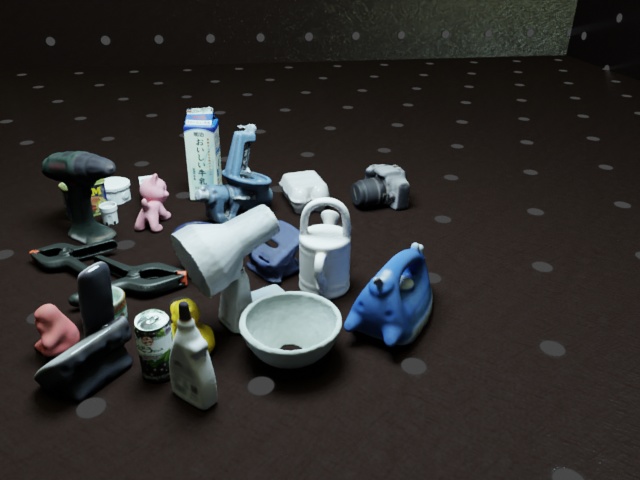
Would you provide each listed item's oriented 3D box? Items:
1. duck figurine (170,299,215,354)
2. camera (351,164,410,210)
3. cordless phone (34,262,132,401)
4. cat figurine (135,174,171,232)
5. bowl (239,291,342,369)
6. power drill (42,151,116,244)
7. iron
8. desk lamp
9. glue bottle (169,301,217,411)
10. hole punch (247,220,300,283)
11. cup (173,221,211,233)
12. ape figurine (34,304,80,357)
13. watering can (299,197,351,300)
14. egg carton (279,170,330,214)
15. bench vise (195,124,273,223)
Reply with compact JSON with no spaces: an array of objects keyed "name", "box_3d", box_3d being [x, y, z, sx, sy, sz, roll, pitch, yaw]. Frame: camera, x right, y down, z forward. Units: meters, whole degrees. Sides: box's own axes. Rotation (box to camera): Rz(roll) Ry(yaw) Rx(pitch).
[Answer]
[{"name":"duck figurine","box_3d":[-0.218,0.141,0.953,0.078,0.086,0.104,-20,35,-33]},{"name":"camera","box_3d":[0.144,-0.141,1.464,0.137,0.101,0.142,-11,31,-21]},{"name":"cordless phone","box_3d":[-0.363,0.131,0.863,0.094,0.185,0.148,15,32,24]},{"name":"cat figurine","box_3d":[-0.395,-0.096,1.346,0.067,0.118,0.128,2,29,1]},{"name":"bowl","box_3d":[-0.047,0.158,0.940,0.167,0.075,0.167,1,29,0]},{"name":"power drill","box_3d":[-0.513,-0.099,1.253,0.228,0.208,0.076,18,33,29]},{"name":"iron","box_3d":[0.145,0.076,1.025,0.118,0.141,0.259,16,32,26]},{"name":"desk lamp","box_3d":[-0.142,0.052,0.986,0.204,0.214,0.117,-19,35,-32]},{"name":"glue bottle","box_3d":[-0.187,0.162,0.826,0.077,0.173,0.037,20,34,31]},{"name":"hole punch","box_3d":[-0.091,0.022,1.170,0.101,0.091,0.108,-23,37,-37]},{"name":"cup","box_3d":[-0.240,0.027,1.151,0.092,0.095,0.117,-16,33,-28]},{"name":"ape figurine","box_3d":[-0.438,0.144,0.934,0.076,0.092,0.077,-4,29,-8]},{"name":"watering can","box_3d":[0.008,0.004,1.098,0.101,0.194,0.172,-6,30,-13]},{"name":"egg carton","box_3d":[-0.039,-0.125,1.460,0.107,0.069,0.150,-9,30,-18]},{"name":"bench vise","box_3d":[-0.193,-0.152,1.347,0.121,0.220,0.208,14,32,23]}]
